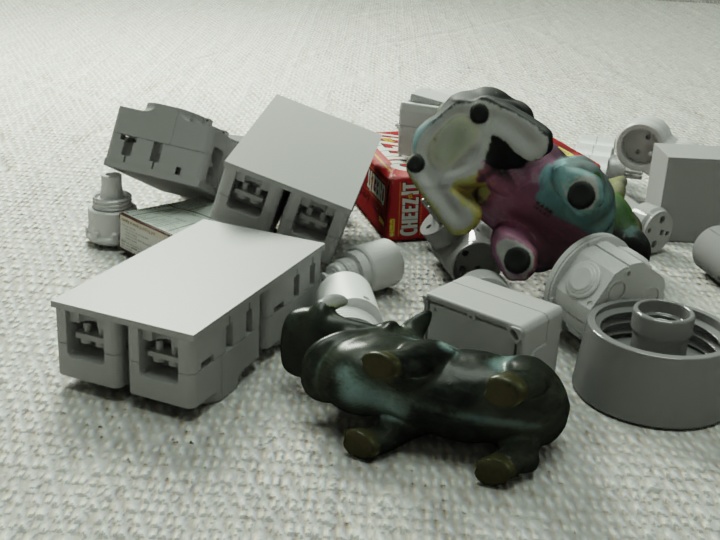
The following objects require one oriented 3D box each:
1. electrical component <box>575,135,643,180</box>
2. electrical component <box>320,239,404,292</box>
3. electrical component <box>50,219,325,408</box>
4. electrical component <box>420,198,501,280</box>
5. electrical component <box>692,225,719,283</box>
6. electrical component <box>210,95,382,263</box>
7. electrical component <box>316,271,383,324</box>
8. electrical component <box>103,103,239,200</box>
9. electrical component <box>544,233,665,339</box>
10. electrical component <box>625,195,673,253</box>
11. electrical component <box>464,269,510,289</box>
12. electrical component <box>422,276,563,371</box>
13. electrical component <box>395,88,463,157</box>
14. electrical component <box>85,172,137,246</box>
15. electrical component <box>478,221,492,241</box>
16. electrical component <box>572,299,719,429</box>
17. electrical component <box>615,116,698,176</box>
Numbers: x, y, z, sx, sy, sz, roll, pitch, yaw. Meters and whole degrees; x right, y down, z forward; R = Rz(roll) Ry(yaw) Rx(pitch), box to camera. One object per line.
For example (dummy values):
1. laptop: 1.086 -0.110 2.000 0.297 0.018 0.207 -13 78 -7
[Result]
1. electrical component: 0.266 -0.106 1.152 0.074 0.052 0.138 9 22 15
2. electrical component: 0.000 0.000 0.866 0.078 0.040 0.040 -16 28 -39
3. electrical component: -0.113 0.027 0.754 0.105 0.060 0.186 12 23 21
4. electrical component: 0.077 -0.029 0.906 0.043 0.079 0.077 -39 25 5
5. electrical component: 0.322 -0.004 0.914 0.043 0.043 0.081 -2 23 -12
6. electrical component: -0.052 -0.080 0.929 0.105 0.060 0.186 21 27 -1
7. electrical component: -0.006 0.036 0.770 0.043 0.043 0.081 0 22 -8
8. electrical component: -0.159 -0.104 0.986 0.089 0.061 0.150 14 -2 10
9. electrical component: 0.181 0.017 0.795 0.080 0.080 0.051 -10 30 -29
10. electrical component: 0.257 -0.044 1.004 0.045 0.045 0.055 -13 27 -34
11. electrical component: 0.094 0.028 0.801 0.045 0.045 0.055 1 21 -4
12. electrical component: 0.085 0.045 0.734 0.096 0.061 0.061 20 27 36
13. electrical component: 0.078 -0.138 1.006 0.096 0.061 0.062 12 26 22
14. electrical component: -0.217 -0.054 0.944 0.048 0.062 0.048 3 22 -1
15. electrical component: 0.090 -0.039 0.973 0.062 0.048 0.048 -7 23 -8
16. electrical component: 0.201 0.054 0.726 0.108 0.060 0.108 2 21 -1
17. electrical component: 0.335 -0.110 1.119 0.138 0.052 0.074 38 30 10
